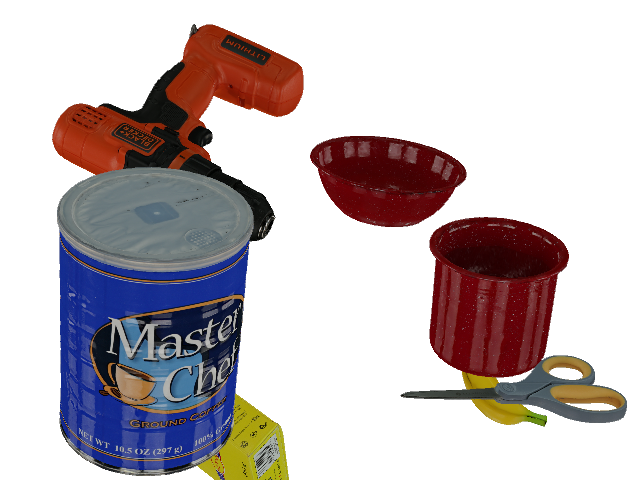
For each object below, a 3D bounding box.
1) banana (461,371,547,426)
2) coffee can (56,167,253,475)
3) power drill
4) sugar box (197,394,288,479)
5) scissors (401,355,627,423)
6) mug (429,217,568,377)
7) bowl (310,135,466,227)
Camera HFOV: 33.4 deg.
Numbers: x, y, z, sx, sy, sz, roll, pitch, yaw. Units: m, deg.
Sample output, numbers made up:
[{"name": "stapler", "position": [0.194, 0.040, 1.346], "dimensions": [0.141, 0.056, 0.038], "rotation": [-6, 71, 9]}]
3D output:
[{"name": "banana", "position": [0.201, 0.164, 1.264], "dimensions": [0.069, 0.037, 0.198], "rotation": [10, 25, -15]}, {"name": "coffee can", "position": [-0.094, 0.044, 0.595], "dimensions": [0.102, 0.140, 0.103], "rotation": [6, 30, -3]}, {"name": "power drill", "position": [-0.087, -0.089, 0.842], "dimensions": [0.184, 0.057, 0.187], "rotation": [27, 45, 11]}, {"name": "sugar box", "position": [-0.108, 0.152, 0.921], "dimensions": [0.176, 0.093, 0.048], "rotation": [27, 53, 28]}, {"name": "scissors", "position": [0.170, 0.125, 0.948], "dimensions": [0.201, 0.016, 0.096], "rotation": [8, 27, -1]}, {"name": "mug", "position": [0.116, 0.035, 0.743], "dimensions": [0.093, 0.081, 0.117], "rotation": [-4, 28, -11]}, {"name": "bowl", "position": [0.067, -0.056, 1.102], "dimensions": [0.162, 0.055, 0.162], "rotation": [5, 24, -2]}]
